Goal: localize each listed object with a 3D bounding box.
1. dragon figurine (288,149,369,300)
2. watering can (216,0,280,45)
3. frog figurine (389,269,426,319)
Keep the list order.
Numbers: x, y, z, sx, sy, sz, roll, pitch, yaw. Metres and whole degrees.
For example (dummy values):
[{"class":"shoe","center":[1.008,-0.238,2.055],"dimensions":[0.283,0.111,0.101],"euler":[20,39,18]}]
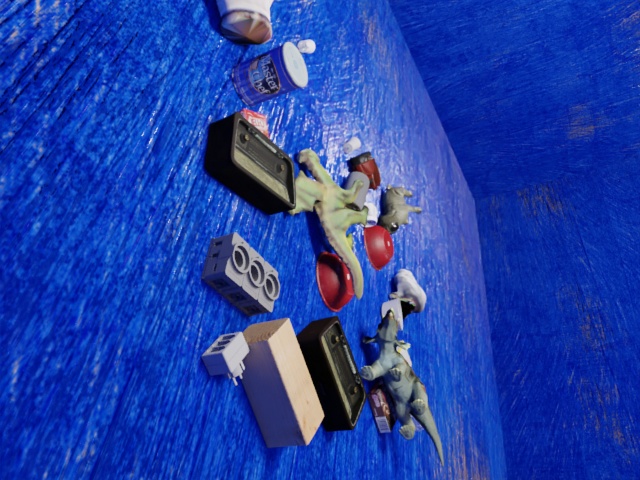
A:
[{"class":"dragon figurine","center":[0.004,-0.065,1.289],"dimensions":[0.241,0.120,0.420],"euler":[18,52,-32]},{"class":"watering can","center":[-0.162,-0.566,1.218],"dimensions":[0.348,0.103,0.225],"euler":[-1,78,-64]},{"class":"frog figurine","center":[0.308,0.170,1.756],"dimensions":[0.136,0.121,0.163],"euler":[45,46,-15]}]
